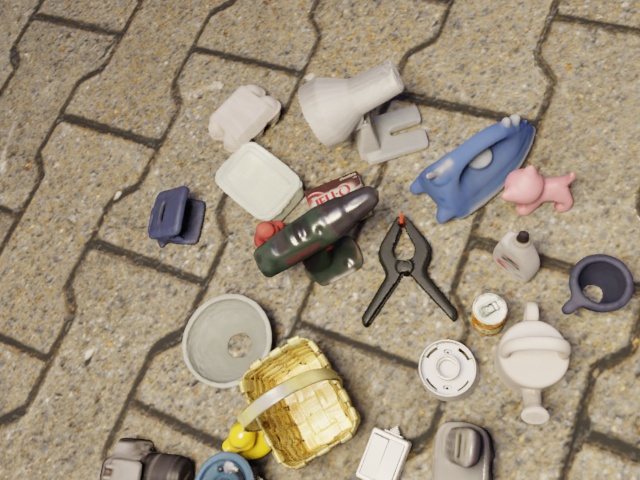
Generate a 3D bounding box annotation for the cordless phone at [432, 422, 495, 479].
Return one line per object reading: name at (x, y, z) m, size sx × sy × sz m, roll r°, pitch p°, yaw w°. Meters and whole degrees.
cordless phone at (0.205, 0.338, 0.827) m, size 0.094 × 0.185 × 0.147 m, roll 2°, pitch 71°, yaw 15°

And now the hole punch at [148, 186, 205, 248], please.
hole punch at (-0.295, -0.047, 1.138) m, size 0.101 × 0.091 × 0.109 m, roll 2°, pitch 71°, yaw 15°

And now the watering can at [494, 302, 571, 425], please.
watering can at (0.318, 0.179, 0.851) m, size 0.101 × 0.194 × 0.172 m, roll -20°, pitch 67°, yaw 7°

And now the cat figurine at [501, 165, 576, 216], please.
cat figurine at (0.370, -0.092, 0.976) m, size 0.127 × 0.118 × 0.067 m, roll -8°, pitch 69°, yaw 11°

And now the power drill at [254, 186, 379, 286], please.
power drill at (0.009, 0.004, 0.981) m, size 0.229 × 0.209 × 0.075 m, roll -28°, pitch 66°, yaw 3°

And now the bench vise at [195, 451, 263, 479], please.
bench vise at (-0.120, 0.388, 0.870) m, size 0.207 × 0.220 × 0.121 m, roll -2°, pitch 70°, yaw 13°

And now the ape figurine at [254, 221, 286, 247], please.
ape figurine at (-0.094, -0.006, 1.073) m, size 0.076 × 0.092 × 0.078 m, roll 30°, pitch 80°, yaw 22°

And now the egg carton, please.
egg carton at (-0.157, -0.251, 1.189) m, size 0.107 × 0.069 × 0.150 m, roll 40°, pitch 84°, yaw 23°

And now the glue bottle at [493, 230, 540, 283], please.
glue bottle at (0.318, 0.017, 0.920) m, size 0.078 × 0.173 × 0.037 m, roll 37°, pitch 83°, yaw 23°

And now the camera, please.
camera at (-0.294, 0.414, 0.968) m, size 0.136 × 0.101 × 0.143 m, roll 0°, pitch 71°, yaw 14°

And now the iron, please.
iron at (0.282, -0.151, 1.006) m, size 0.258 × 0.142 × 0.118 m, roll -38°, pitch 66°, yaw -2°

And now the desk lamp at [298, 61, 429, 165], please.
desk lamp at (0.082, -0.232, 1.044) m, size 0.203 × 0.214 × 0.118 m, roll -17°, pitch 68°, yaw 8°

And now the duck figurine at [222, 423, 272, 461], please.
duck figurine at (-0.118, 0.326, 0.964) m, size 0.104 × 0.086 × 0.077 m, roll -38°, pitch 66°, yaw -2°

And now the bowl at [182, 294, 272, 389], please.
bowl at (-0.156, 0.185, 1.030) m, size 0.167 × 0.075 × 0.167 m, roll -4°, pitch 70°, yaw 12°

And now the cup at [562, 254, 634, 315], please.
cup at (0.428, 0.087, 0.910) m, size 0.118 × 0.095 × 0.091 m, roll -39°, pitch 66°, yaw -2°
